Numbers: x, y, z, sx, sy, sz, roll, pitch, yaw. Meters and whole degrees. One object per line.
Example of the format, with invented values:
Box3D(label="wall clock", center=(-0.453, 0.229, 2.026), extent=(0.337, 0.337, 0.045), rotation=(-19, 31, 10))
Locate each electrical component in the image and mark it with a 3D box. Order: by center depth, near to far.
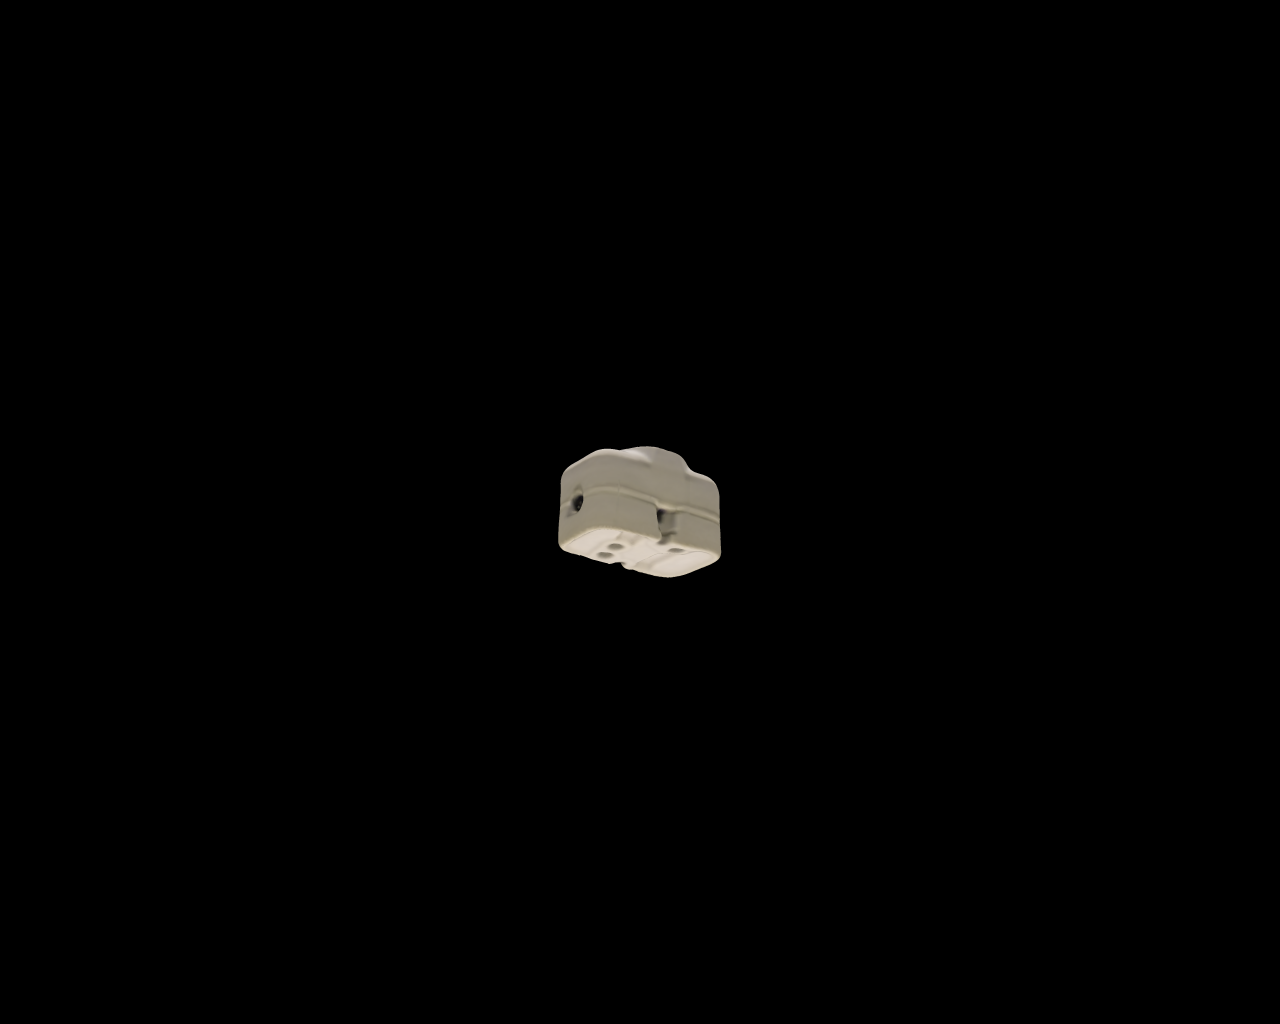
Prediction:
Box3D(label="electrical component", center=(0.001, -0.003, 0.650), extent=(0.095, 0.059, 0.053), rotation=(16, -27, -34))
